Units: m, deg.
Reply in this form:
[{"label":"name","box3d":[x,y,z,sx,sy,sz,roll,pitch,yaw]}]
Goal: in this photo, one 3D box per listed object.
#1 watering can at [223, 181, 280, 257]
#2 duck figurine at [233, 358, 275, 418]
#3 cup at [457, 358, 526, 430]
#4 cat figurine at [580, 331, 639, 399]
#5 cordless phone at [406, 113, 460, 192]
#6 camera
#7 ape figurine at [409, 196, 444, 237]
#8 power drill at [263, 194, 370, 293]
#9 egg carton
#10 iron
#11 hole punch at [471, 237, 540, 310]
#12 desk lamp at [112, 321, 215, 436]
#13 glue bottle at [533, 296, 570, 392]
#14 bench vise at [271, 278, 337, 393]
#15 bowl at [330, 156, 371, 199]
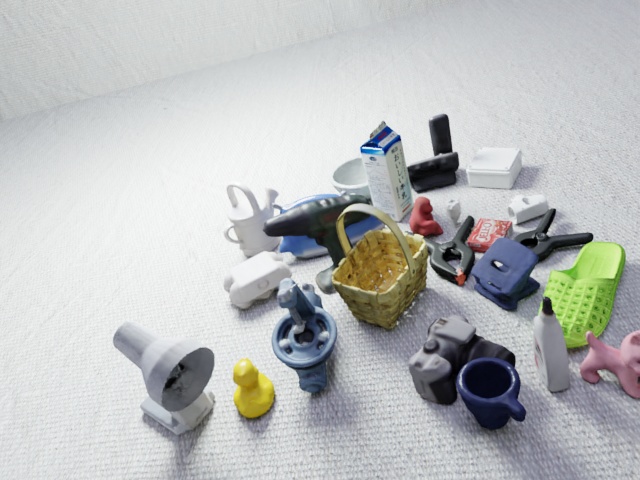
[{"label":"watering can","box3d":[-0.172,-0.068,1.417,0.100,0.194,0.173,1,38,26]},{"label":"duck figurine","box3d":[-0.128,0.258,1.028,0.077,0.086,0.104,-18,34,0]},{"label":"cup","box3d":[0.265,0.246,0.856,0.092,0.095,0.117,-29,35,-15]},{"label":"cat figurine","box3d":[0.460,0.169,0.855,0.127,0.118,0.067,13,45,38]},{"label":"cordless phone","box3d":[0.273,-0.227,1.447,0.147,0.185,0.094,-16,34,3]},{"label":"camera","box3d":[0.236,0.195,0.937,0.136,0.101,0.143,16,47,40]},{"label":"ape figurine","box3d":[0.238,-0.058,1.305,0.076,0.092,0.078,-4,36,20]},{"label":"power drill","box3d":[0.011,0.004,1.216,0.230,0.209,0.075,-26,34,-11]},{"label":"egg carton","box3d":[-0.141,0.089,1.290,0.150,0.069,0.107,-27,35,-14]},{"label":"iron","box3d":[0.016,-0.056,1.361,0.258,0.142,0.118,-15,34,5]},{"label":"hole punch","box3d":[0.350,0.062,1.084,0.101,0.091,0.108,-30,36,-18]},{"label":"desk lamp","box3d":[-0.267,0.241,1.002,0.202,0.214,0.118,13,44,38]},{"label":"glue bottle","box3d":[0.352,0.151,0.881,0.037,0.173,0.078,-15,34,4]},{"label":"bench vise","box3d":[-0.043,0.139,1.038,0.121,0.220,0.207,-22,34,-6]},{"label":"bowl","box3d":[0.114,-0.154,1.517,0.167,0.075,0.167,-12,34,9]}]
